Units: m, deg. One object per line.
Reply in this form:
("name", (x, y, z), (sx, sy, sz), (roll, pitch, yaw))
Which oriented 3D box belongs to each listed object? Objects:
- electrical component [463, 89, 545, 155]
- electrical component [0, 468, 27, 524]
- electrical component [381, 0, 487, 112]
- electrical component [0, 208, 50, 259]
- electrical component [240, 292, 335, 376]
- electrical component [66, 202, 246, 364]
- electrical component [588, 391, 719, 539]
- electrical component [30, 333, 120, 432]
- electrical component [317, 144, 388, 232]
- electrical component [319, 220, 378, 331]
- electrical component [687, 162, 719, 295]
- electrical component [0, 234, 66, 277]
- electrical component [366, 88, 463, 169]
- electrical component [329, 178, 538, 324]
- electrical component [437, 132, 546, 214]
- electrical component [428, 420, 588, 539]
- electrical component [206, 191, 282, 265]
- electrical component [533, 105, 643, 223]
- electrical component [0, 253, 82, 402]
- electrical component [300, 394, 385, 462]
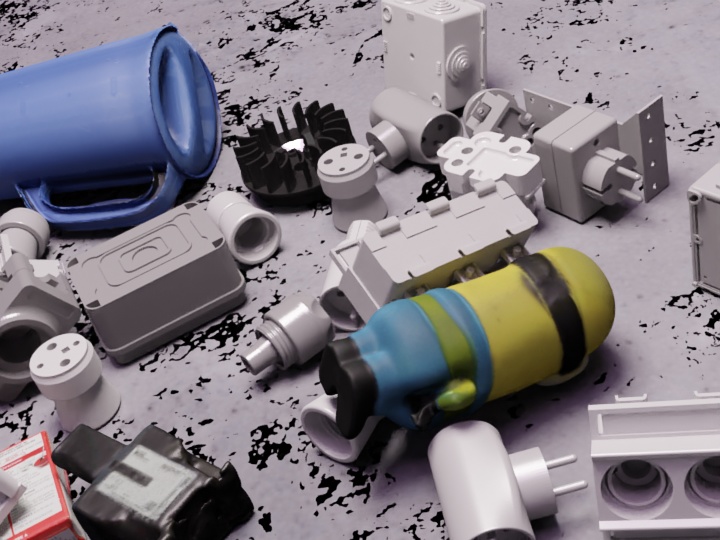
("electrical component", (0.112, -0.116, 0.854), (0.048, 0.066, 0.055), (-57, 30, 11))
("electrical component", (-0.283, 0.160, 0.626), (0.089, 0.061, 0.150), (16, 63, 42))
("electrical component", (0.062, -0.190, 0.929), (0.048, 0.099, 0.100), (-24, 36, -29))
("electrical component", (-0.286, -0.019, 0.896), (0.045, 0.045, 0.055), (-9, 38, 11))
("electrical component", (-0.051, 0.046, 0.725), (0.062, 0.043, 0.043), (-36, 41, -20))
("electrical component", (-0.150, 0.009, 0.798), (0.113, 0.057, 0.078), (-28, 39, -13))
("electrical component", (0.184, 0.097, 0.554), (0.121, 0.078, 0.063), (-5, 18, 15))
("electrical component", (-0.194, 0.077, 0.733), (0.045, 0.055, 0.045), (-11, 38, 9))
("electrical component", (-0.006, -0.063, 0.833), (0.045, 0.055, 0.045), (-11, 38, 9))
("electrical component", (0.000, 0.000, 0.762), (0.043, 0.043, 0.081), (-4, 40, 17))
("electrical component", (0.246, -0.030, 0.661), (0.061, 0.096, 0.062), (-37, 42, -24))
("electrical component", (-0.259, 0.018, 0.818), (0.064, 0.081, 0.042), (0, 32, -26))
("electrical component", (0.032, -0.109, 0.885), (0.079, 0.043, 0.077), (-37, 39, -13))
("electrical component", (0.053, -0.010, 0.707), (0.121, 0.063, 0.078), (-22, 63, -28))
("electrical component", (0.098, -0.060, 0.788), (0.078, 0.057, 0.058), (20, 51, 38))
("electrical component", (0.082, 0.119, 0.583), (0.079, 0.044, 0.077), (-16, 38, 2))
("electrical component", (-0.095, -0.036, 0.847), (0.044, 0.044, 0.065), (-30, 35, -15))
("electrical component", (0.170, -0.070, 0.764), (0.047, 0.065, 0.077), (-35, 41, -21))
("electrical component", (-0.248, 0.044, 0.772), (0.089, 0.050, 0.055), (-50, 40, 8))
("electrical component", (0.000, 0.082, 0.665), (0.044, 0.044, 0.065), (16, 44, 36))
